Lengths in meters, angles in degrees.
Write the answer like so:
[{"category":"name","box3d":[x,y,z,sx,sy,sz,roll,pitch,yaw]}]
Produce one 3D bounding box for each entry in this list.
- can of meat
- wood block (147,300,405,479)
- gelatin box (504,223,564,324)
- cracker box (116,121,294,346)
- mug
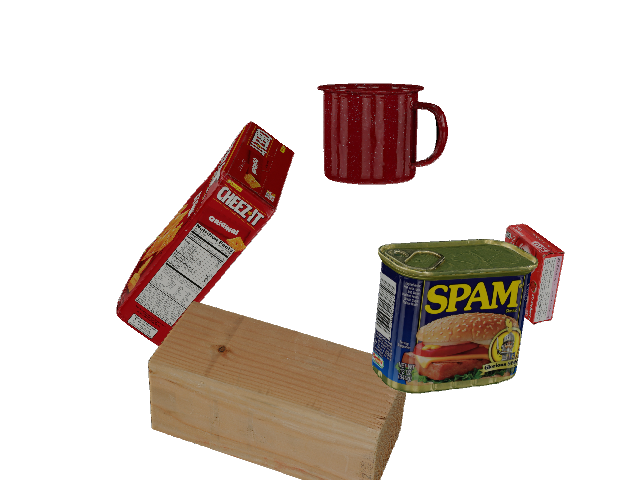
[{"category":"can of meat","box3d":[0.085,0.048,0.696,0.102,0.084,0.057,-3,19,-23]},{"category":"wood block","box3d":[-0.036,0.137,0.931,0.206,0.090,0.090,16,40,15]},{"category":"gelatin box","box3d":[0.232,0.036,1.184,0.030,0.089,0.073,-9,30,-22]},{"category":"cracker box","box3d":[-0.125,-0.010,1.163,0.072,0.214,0.164,36,24,-11]},{"category":"mug","box3d":[0.055,-0.093,0.930,0.117,0.081,0.093,5,12,23]}]
